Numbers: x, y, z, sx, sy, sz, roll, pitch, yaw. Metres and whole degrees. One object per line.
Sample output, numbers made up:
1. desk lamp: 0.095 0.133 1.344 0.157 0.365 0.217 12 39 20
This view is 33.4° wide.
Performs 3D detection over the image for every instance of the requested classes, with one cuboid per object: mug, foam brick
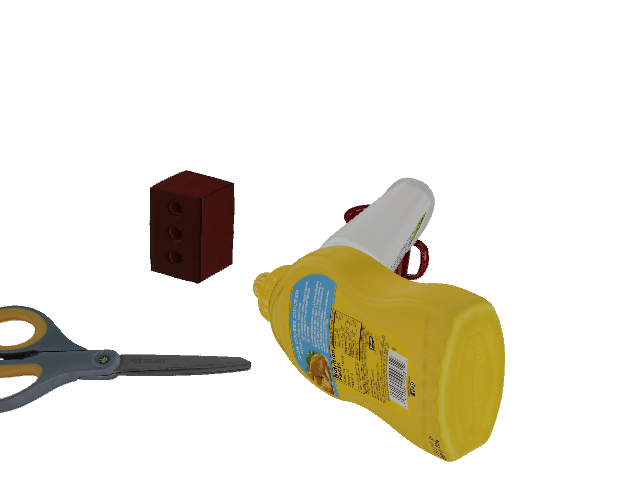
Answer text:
1. mug: 0.082 0.013 1.332 0.117 0.081 0.093 18 27 26
2. foam brick: -0.108 -0.012 0.903 0.053 0.078 0.051 14 23 27

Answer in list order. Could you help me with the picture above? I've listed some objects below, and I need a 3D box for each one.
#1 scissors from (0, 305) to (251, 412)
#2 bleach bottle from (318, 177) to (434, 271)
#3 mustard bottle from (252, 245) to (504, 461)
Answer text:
1. scissors: -0.153 0.070 0.715 0.201 0.016 0.096 -11 44 -6
2. bleach bottle: 0.058 0.002 1.046 0.068 0.103 0.250 33 28 8
3. mustard bottle: 0.023 0.055 0.655 0.058 0.096 0.192 -21 29 -36
